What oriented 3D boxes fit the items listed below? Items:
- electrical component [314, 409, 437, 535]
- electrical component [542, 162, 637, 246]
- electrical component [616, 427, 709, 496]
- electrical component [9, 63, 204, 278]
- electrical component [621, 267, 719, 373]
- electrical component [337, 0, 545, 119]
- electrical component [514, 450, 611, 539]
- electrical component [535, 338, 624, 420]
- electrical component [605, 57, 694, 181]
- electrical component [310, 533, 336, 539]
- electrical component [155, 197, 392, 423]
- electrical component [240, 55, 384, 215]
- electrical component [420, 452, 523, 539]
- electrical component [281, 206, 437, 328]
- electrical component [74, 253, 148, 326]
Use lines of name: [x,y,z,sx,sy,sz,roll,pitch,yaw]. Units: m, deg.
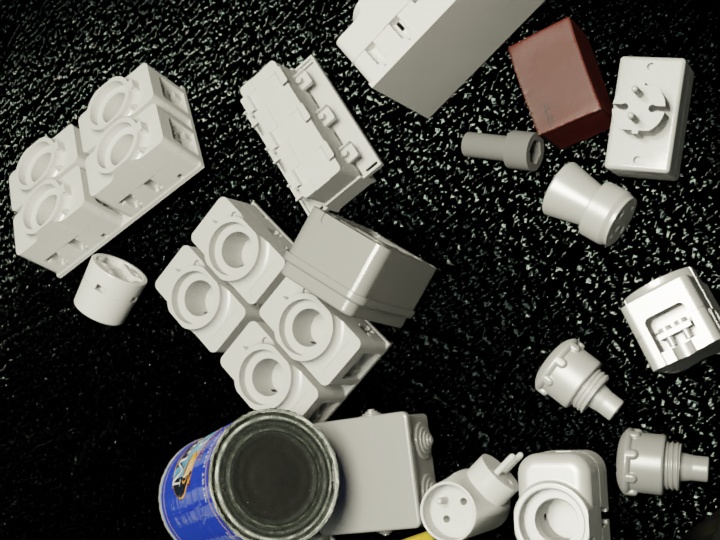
electrical component: [0.012,0.161,0.856,0.100,0.048,0.099,-12,80,26]
electrical component: [0.171,-0.048,0.800,0.055,0.045,0.045,33,100,25]
electrical component: [0.214,0.137,0.759,0.062,0.048,0.048,3,86,20]
electrical component: [-0.240,-0.092,0.987,0.186,0.060,0.105,-34,51,20]
electrical component: [0.219,0.035,0.740,0.050,0.089,0.055,-31,72,21]
electrical component: [0.079,-0.214,0.829,0.186,0.105,0.060,-44,67,16]
electrical component: [0.147,0.180,0.779,0.054,0.059,0.095,-5,82,26]
electrical component: [0.164,0.084,0.790,0.062,0.048,0.048,39,102,18]
electrical component: [0.204,-0.112,0.772,0.047,0.076,0.083,8,88,28]
electrical component: [-0.027,0.247,0.871,0.048,0.048,0.062,-46,74,15]
electrical component: [-0.080,0.037,0.909,0.186,0.060,0.105,45,105,23]
electrical component: [-0.046,-0.114,0.907,0.079,0.063,0.121,-38,69,19]
electrical component: [0.091,0.164,0.800,0.079,0.077,0.043,-49,66,14]
electrical component: [0.000,0.000,0.843,0.078,0.113,0.057,31,96,26]
electrical component: [-0.232,0.019,0.993,0.055,0.055,0.047,36,105,25]
